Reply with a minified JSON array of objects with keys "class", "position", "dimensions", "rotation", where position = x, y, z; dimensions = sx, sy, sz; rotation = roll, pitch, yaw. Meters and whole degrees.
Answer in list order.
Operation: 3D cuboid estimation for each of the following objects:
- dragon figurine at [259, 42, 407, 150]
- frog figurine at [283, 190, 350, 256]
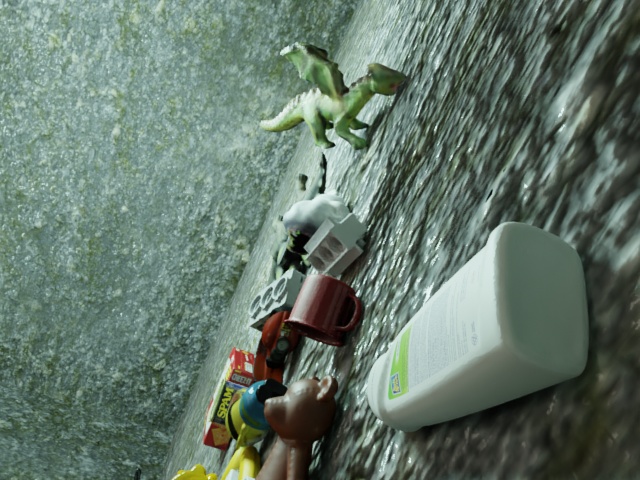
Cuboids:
[{"class":"dragon figurine","position":[-0.007,-0.320,1.114],"dimensions":[0.125,0.411,0.237],"rotation":[-57,-37,-35]},{"class":"frog figurine","position":[0.003,-0.051,1.014],"dimensions":[0.137,0.121,0.163],"rotation":[-6,47,41]}]
